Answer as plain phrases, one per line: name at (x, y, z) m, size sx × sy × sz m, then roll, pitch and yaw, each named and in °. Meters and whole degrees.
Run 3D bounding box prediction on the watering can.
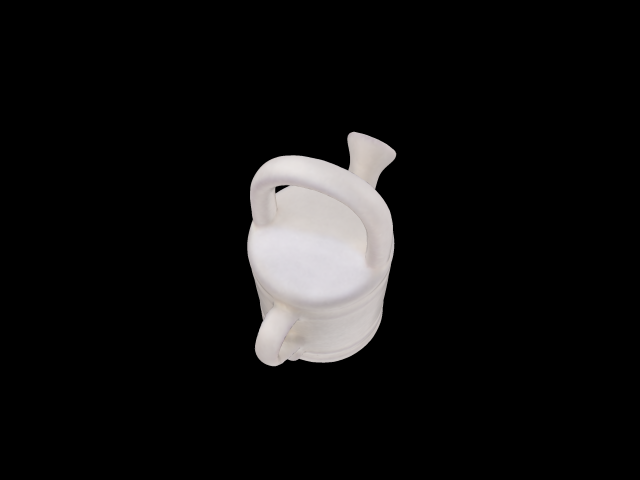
watering can at (0.002, 0.001, 0.400) m, size 0.101 × 0.194 × 0.173 m, roll 3°, pitch 60°, yaw 2°
